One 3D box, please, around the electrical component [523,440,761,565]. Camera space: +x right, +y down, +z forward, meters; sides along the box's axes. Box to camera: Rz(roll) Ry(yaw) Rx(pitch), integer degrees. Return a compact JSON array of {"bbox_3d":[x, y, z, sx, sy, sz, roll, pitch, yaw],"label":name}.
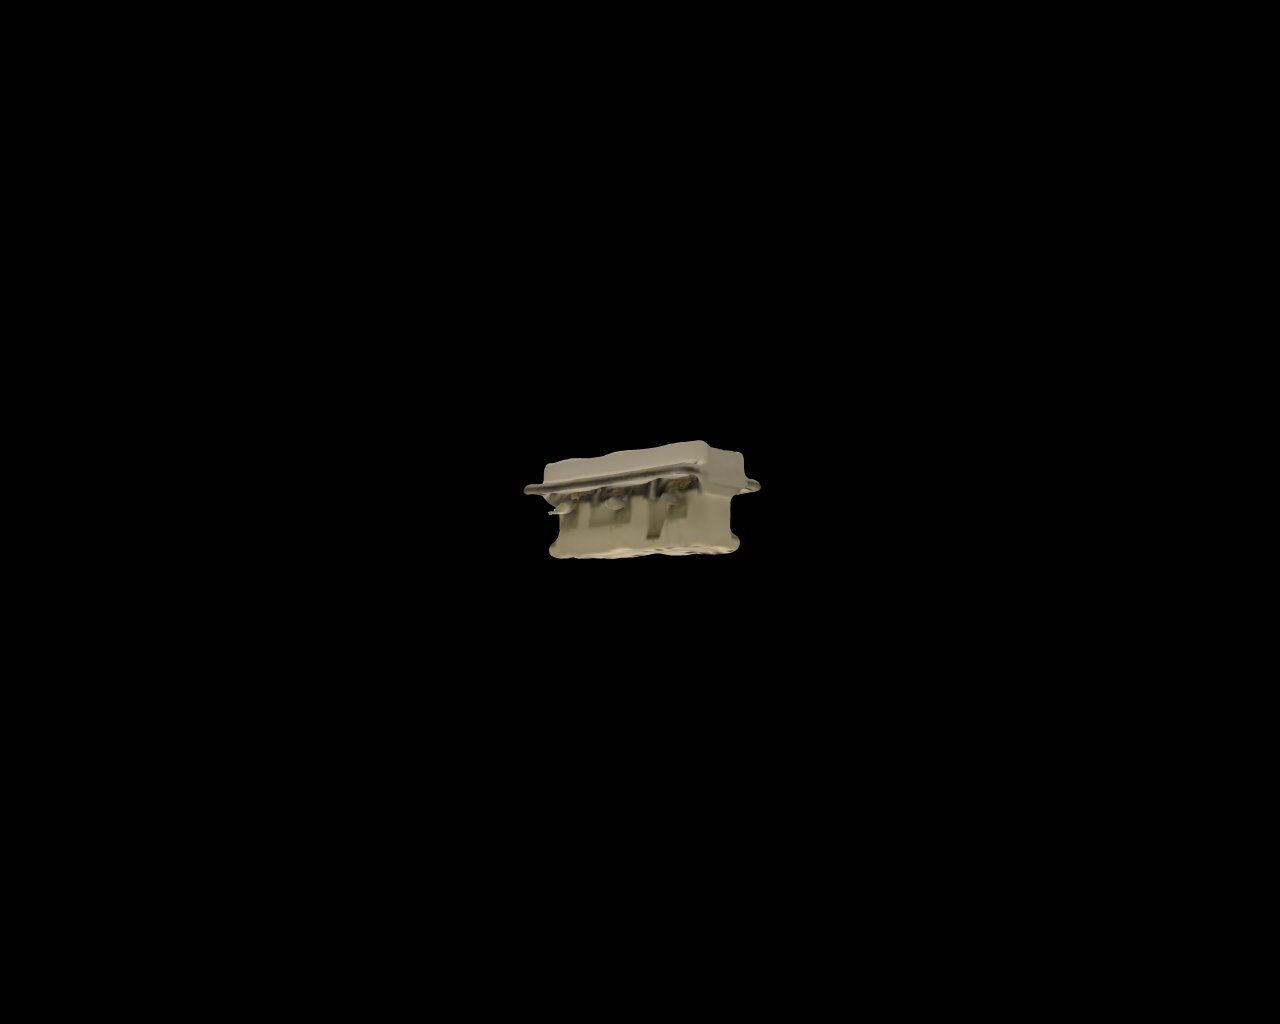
[{"bbox_3d":[0.001,-0.003,0.650,0.121,0.063,0.079,-5,-9,36],"label":"electrical component"}]
